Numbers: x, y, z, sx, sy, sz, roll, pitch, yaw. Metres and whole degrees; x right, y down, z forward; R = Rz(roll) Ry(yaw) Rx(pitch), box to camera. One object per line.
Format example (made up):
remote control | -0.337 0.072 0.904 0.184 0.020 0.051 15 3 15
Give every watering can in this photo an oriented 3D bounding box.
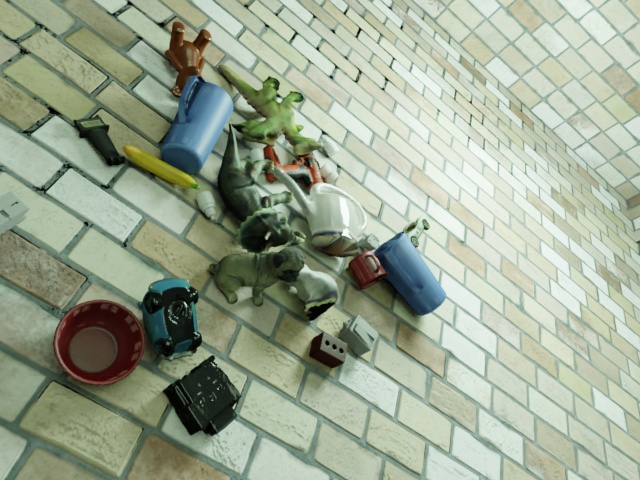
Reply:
watering can | 0.004 -0.074 1.468 0.345 0.102 0.229 19 52 -33

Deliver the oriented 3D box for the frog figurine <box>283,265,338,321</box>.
frog figurine | -0.027 0.107 1.314 0.162 0.122 0.135 64 10 27

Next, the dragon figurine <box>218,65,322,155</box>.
dragon figurine | -0.173 -0.373 1.519 0.410 0.119 0.248 28 40 1
